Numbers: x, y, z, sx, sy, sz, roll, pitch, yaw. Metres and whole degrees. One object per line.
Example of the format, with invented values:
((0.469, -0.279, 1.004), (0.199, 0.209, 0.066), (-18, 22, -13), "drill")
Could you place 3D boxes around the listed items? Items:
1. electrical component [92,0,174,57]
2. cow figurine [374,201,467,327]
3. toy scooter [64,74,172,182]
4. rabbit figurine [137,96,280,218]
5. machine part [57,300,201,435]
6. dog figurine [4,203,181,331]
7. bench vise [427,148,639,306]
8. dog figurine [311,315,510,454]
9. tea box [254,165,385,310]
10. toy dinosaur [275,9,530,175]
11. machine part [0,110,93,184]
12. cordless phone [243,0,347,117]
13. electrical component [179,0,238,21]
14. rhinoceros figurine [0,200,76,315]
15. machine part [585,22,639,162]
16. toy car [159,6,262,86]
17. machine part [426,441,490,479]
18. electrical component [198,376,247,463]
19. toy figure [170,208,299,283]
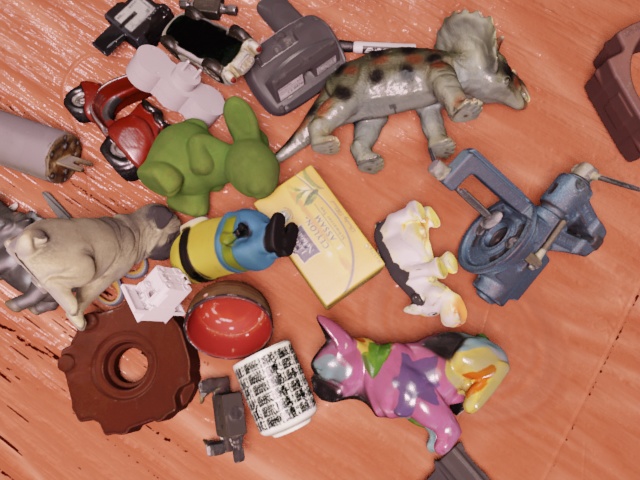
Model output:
((-0.283, -0.317, 0.812), (0.075, 0.047, 0.119), (36, 82, 9), "electrical component")
((0.127, 0.042, 0.706), (0.098, 0.068, 0.167), (-26, 73, 32), "cow figurine")
((-0.270, -0.179, 0.771), (0.135, 0.075, 0.184), (-38, 75, -8), "toy scooter")
((-0.124, -0.102, 0.721), (0.170, 0.121, 0.159), (10, 62, 21), "rabbit figurine")
((-0.246, 0.164, 0.703), (0.179, 0.056, 0.179), (0, 78, 1), "machine part")
((-0.263, -0.005, 0.661), (0.121, 0.172, 0.190), (44, 65, 5), "dog figurine")
((0.242, -0.040, 0.678), (0.240, 0.129, 0.223), (37, 105, -17), "bench vise")
((0.096, 0.151, 0.671), (0.219, 0.108, 0.191), (38, 82, 12), "dog figurine")
((-0.001, -0.002, 0.725), (0.098, 0.068, 0.169), (-36, 80, -7), "tea box")
((0.093, -0.204, 0.748), (0.405, 0.131, 0.192), (-7, 60, 8), "toy dinosaur")
((-0.438, -0.140, 0.765), (0.243, 0.079, 0.079), (18, 79, 7), "machine part")
((-0.064, -0.288, 0.794), (0.146, 0.088, 0.184), (-36, 68, -5), "cordless phone")
((-0.171, -0.375, 0.835), (0.094, 0.021, 0.063), (7, 78, 5), "electrical component")
((-0.413, 0.015, 0.731), (0.112, 0.073, 0.190), (-44, 80, -6), "rhinoceros figurine")
((0.497, -0.209, 0.745), (0.201, 0.087, 0.201), (-23, 78, -2), "machine part")
((-0.158, -0.275, 0.763), (0.202, 0.056, 0.073), (36, 86, 35), "toy car")
((0.146, 0.323, 0.665), (0.139, 0.039, 0.084), (-37, 84, -8), "machine part")
((-0.125, 0.226, 0.682), (0.045, 0.078, 0.102), (-5, 82, -24), "electrical component")
((-0.116, 0.008, 0.681), (0.180, 0.082, 0.089), (-4, 42, 34), "toy figure")
